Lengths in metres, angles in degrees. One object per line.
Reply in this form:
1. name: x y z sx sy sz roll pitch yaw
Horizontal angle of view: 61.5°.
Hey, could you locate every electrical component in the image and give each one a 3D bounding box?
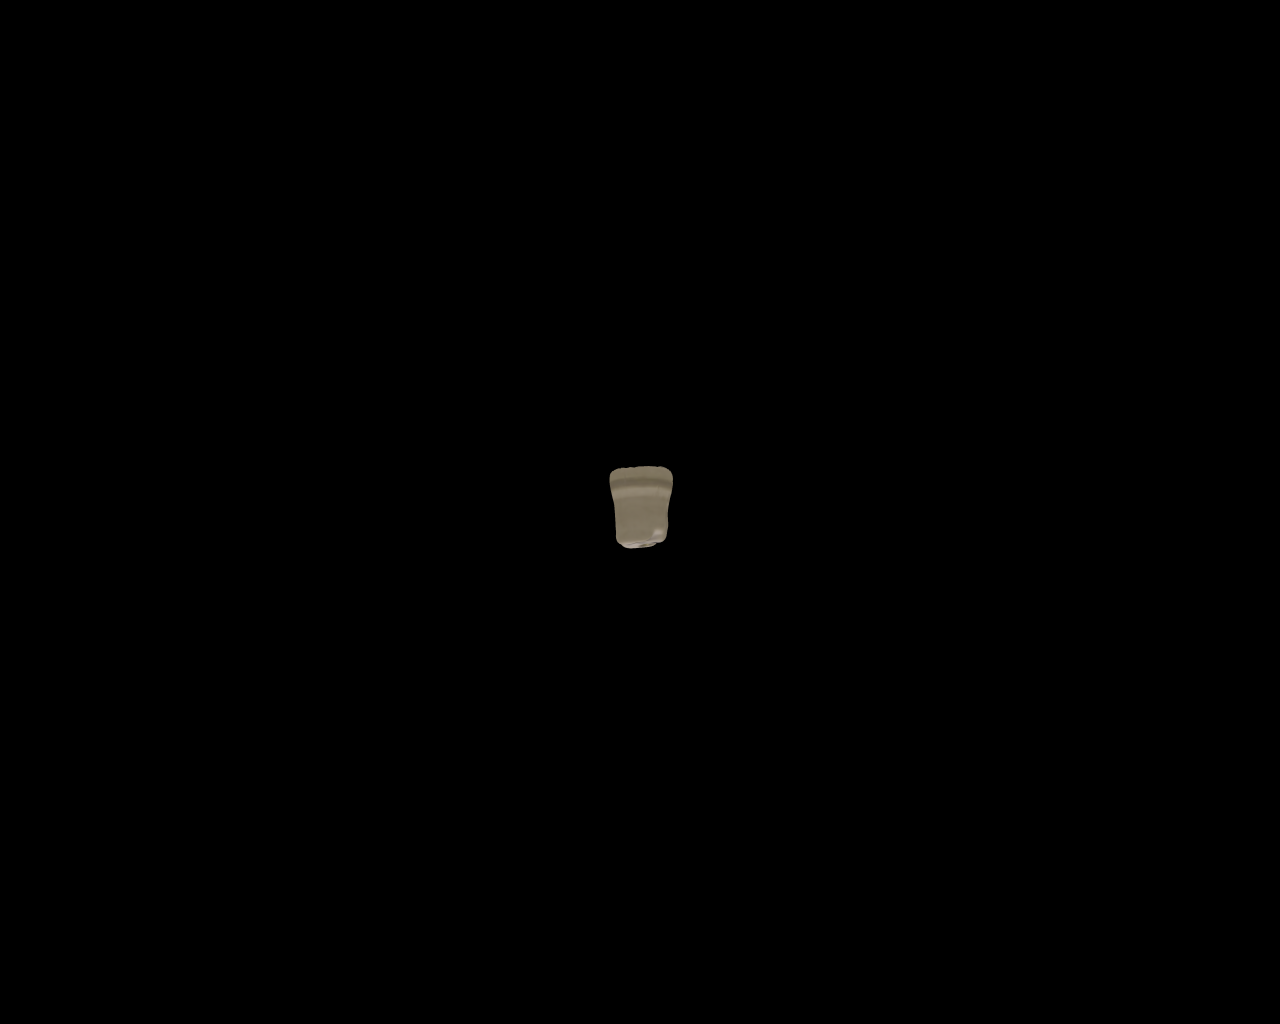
1. electrical component: 0.001 -0.003 0.650 0.040 0.046 0.040 0 -9 0
